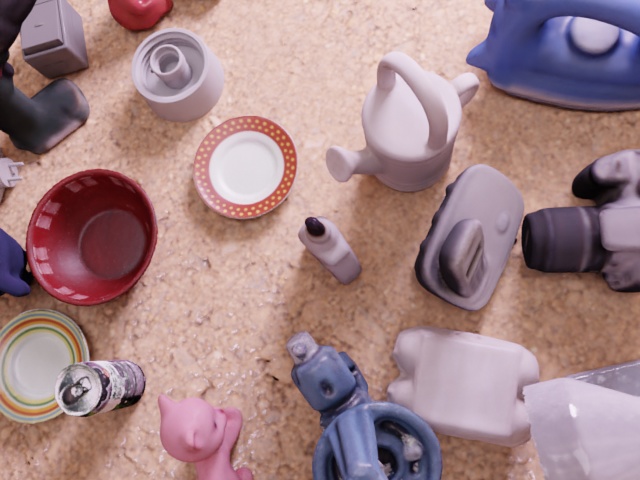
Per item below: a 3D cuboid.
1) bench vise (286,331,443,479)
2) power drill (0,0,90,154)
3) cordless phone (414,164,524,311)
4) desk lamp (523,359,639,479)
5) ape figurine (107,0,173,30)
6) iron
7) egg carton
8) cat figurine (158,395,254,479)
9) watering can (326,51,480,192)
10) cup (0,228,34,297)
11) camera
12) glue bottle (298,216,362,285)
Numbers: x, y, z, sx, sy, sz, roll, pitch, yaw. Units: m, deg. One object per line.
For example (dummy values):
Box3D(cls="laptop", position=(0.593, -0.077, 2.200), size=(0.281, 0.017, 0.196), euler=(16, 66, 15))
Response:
Box3D(cls="bench vise", position=(0.022, 0.186, 0.523), size=(0.207, 0.220, 0.121), euler=(37, 86, 13))
Box3D(cls="power drill", position=(-0.361, -0.184, 0.651), size=(0.229, 0.208, 0.075), euler=(-38, 77, -1))
Box3D(cls="cordless phone", position=(0.153, -0.011, 0.562), size=(0.094, 0.185, 0.148), euler=(20, 82, 11))
Box3D(cls="desk lamp", position=(0.271, 0.163, 0.498), size=(0.203, 0.214, 0.118), euler=(-16, 77, 4))
Box3D(cls="ape figurine", position=(-0.239, -0.315, 0.719), size=(0.076, 0.092, 0.077), euler=(-33, 77, 0))
Box3D(cls="iron", position=(0.296, -0.218, 0.605), size=(0.258, 0.141, 0.119), euler=(16, 82, 10))
Box3D(cls="egg carton", position=(0.147, 0.148, 0.592), size=(0.150, 0.069, 0.107), euler=(8, 80, 9))
Box3D(cls="cat figurine", position=(-0.122, 0.216, 0.589), size=(0.067, 0.118, 0.128), euler=(-16, 77, 5))
Box3D(cls="watering can", position=(0.088, -0.116, 0.586), size=(0.100, 0.194, 0.173), euler=(33, 85, 13))
Box3D(cls="cup", position=(-0.368, 0.036, 0.668), size=(0.117, 0.095, 0.092), euler=(28, 84, 12))
Box3D(cls="camera", position=(0.283, -0.019, 0.590), size=(0.136, 0.101, 0.143), euler=(-2, 79, 7))
Box3D(cls="glue bottle", position=(0.005, 0.002, 0.585), size=(0.037, 0.173, 0.078), euler=(-43, 77, -2))
